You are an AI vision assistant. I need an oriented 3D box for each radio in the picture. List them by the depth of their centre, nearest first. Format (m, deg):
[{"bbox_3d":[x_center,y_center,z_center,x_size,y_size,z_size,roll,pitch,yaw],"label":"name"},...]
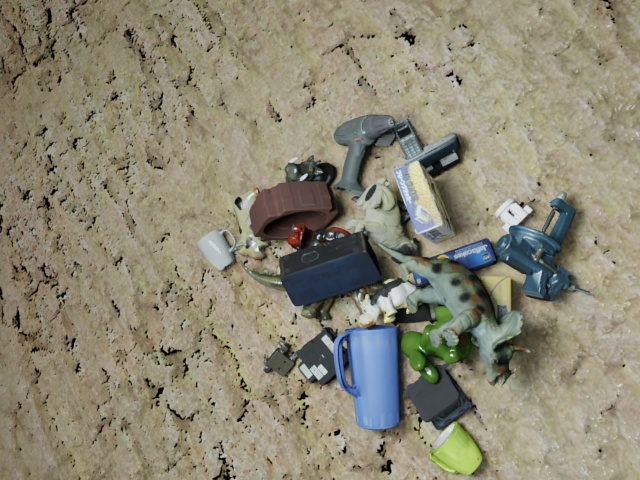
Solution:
[{"bbox_3d":[0.021,0.070,1.288,0.230,0.131,0.073,-19,46,8],"label":"radio"}]

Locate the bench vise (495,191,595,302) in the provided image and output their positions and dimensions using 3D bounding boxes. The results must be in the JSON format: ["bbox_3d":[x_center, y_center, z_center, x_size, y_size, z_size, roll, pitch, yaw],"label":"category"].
[{"bbox_3d":[0.515,0.010,1.208,0.224,0.129,0.240,29,83,-3],"label":"bench vise"}]

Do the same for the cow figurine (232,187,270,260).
[{"bbox_3d":[-0.196,-0.037,1.516,0.127,0.085,0.195,-20,78,11],"label":"cow figurine"}]

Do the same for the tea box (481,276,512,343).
[{"bbox_3d":[0.412,0.170,1.251,0.068,0.098,0.169,0,81,21],"label":"tea box"}]

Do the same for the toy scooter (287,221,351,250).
[{"bbox_3d":[-0.003,-0.004,1.328,0.184,0.135,0.075,4,70,17],"label":"toy scooter"}]

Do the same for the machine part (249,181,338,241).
[{"bbox_3d":[-0.071,-0.075,1.395,0.201,0.201,0.087,-5,68,-25],"label":"machine part"}]

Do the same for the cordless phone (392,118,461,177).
[{"bbox_3d":[0.270,-0.259,1.382,0.147,0.088,0.184,-28,55,15],"label":"cordless phone"}]

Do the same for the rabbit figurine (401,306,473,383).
[{"bbox_3d":[0.269,0.258,1.283,0.170,0.121,0.159,-21,39,41],"label":"rabbit figurine"}]

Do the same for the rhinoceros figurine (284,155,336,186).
[{"bbox_3d":[-0.027,-0.171,1.419,0.112,0.190,0.073,-35,75,33],"label":"rhinoceros figurine"}]

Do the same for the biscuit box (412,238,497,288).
[{"bbox_3d":[0.327,0.058,1.317,0.203,0.059,0.063,-21,76,17],"label":"biscuit box"}]

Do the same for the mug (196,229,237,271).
[{"bbox_3d":[-0.285,0.028,1.548,0.109,0.081,0.107,-36,84,5],"label":"mug"}]

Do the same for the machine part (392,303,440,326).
[{"bbox_3d":[0.242,0.177,1.346,0.139,0.039,0.084,-17,85,16],"label":"machine part"}]

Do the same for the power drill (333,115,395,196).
[{"bbox_3d":[0.103,-0.218,1.385,0.232,0.086,0.207,21,110,59],"label":"power drill"}]

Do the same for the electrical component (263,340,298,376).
[{"bbox_3d":[-0.110,0.321,1.457,0.078,0.045,0.102,32,98,-7],"label":"electrical component"}]

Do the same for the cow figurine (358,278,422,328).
[{"bbox_3d":[0.156,0.146,1.292,0.167,0.068,0.098,-18,65,-20],"label":"cow figurine"}]

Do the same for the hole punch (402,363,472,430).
[{"bbox_3d":[0.285,0.376,1.285,0.142,0.092,0.116,-41,38,12],"label":"hole punch"}]

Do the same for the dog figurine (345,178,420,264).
[{"bbox_3d":[0.185,-0.042,1.344,0.190,0.121,0.172,27,102,-18],"label":"dog figurine"}]

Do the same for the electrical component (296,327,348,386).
[{"bbox_3d":[0.006,0.311,1.405,0.134,0.058,0.115,-43,69,11],"label":"electrical component"}]

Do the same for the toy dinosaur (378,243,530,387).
[{"bbox_3d":[0.301,0.122,1.187,0.192,0.131,0.405,-17,59,-18],"label":"toy dinosaur"}]

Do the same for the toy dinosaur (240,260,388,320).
[{"bbox_3d":[0.008,0.111,1.412,0.472,0.105,0.198,-2,74,11],"label":"toy dinosaur"}]
